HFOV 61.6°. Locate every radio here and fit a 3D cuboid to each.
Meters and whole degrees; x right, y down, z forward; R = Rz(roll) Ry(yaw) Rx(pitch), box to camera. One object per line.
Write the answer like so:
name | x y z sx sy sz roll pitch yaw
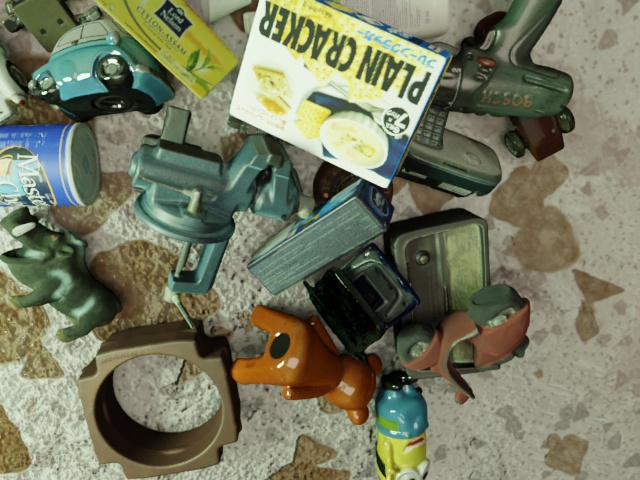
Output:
radio | 0.168 0.078 0.765 0.131 0.073 0.229 -8 104 -3

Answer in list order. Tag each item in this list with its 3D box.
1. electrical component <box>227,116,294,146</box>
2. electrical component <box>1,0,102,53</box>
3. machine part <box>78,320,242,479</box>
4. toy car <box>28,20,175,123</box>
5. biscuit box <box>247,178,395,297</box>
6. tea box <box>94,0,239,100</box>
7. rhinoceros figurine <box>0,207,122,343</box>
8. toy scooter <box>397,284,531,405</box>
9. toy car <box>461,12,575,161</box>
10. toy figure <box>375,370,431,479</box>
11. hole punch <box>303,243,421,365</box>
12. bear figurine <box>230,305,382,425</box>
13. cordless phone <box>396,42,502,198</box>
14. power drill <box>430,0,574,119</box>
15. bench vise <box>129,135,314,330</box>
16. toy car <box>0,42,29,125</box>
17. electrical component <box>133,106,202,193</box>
electrical component | -0.072 -0.140 0.695 0.094 0.063 0.021 17 101 -10
electrical component | -0.330 -0.279 0.652 0.102 0.045 0.078 -34 133 6
machine part | -0.220 0.222 0.762 0.202 0.087 0.200 -8 104 -1
toy car | -0.263 -0.208 0.652 0.162 0.109 0.103 -6 81 8
biscuit box | -0.001 -0.002 0.694 0.203 0.059 0.062 -31 110 32
tea box | -0.182 -0.251 0.613 0.068 0.098 0.169 -44 129 8
rhinoceros figurine | -0.347 0.045 0.708 0.112 0.073 0.190 -34 108 7
toy scooter | 0.202 0.147 0.711 0.184 0.075 0.135 -26 105 6
toy car | 0.264 -0.203 0.715 0.089 0.053 0.202 -29 100 1
toy figure | 0.122 0.286 0.810 0.082 0.089 0.180 -7 96 -7
hole punch | 0.056 0.079 0.719 0.092 0.115 0.142 -35 81 -33
bear figurine | -0.007 0.180 0.769 0.195 0.132 0.120 38 61 -41
cordless phone | 0.179 -0.159 0.713 0.147 0.089 0.184 17 83 -8
power drill | 0.205 -0.246 0.625 0.232 0.086 0.207 14 107 -9
bench vise | -0.130 -0.019 0.660 0.223 0.129 0.240 6 120 -33
toy car | -0.412 -0.225 0.629 0.073 0.056 0.201 -29 83 3
electrical component | -0.195 -0.114 0.700 0.075 0.048 0.119 10 102 -8
